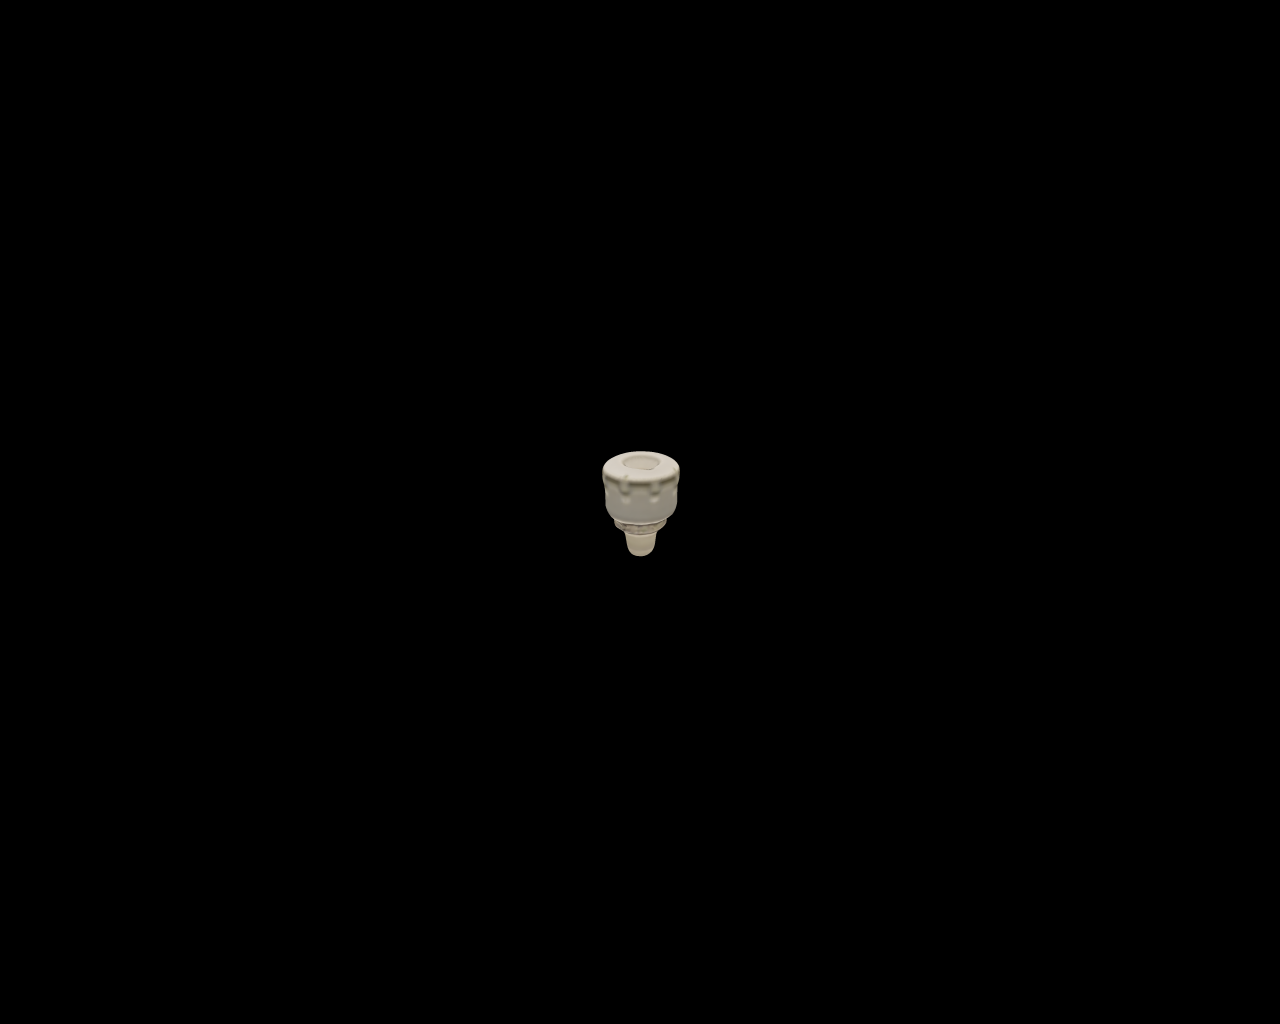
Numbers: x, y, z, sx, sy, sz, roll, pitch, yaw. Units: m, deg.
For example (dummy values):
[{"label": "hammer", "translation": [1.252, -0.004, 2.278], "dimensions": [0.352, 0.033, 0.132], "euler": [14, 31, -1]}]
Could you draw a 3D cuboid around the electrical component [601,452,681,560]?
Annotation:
[{"label": "electrical component", "translation": [0.001, -0.003, 0.650], "dimensions": [0.048, 0.062, 0.048], "euler": [0, 22, 0]}]
